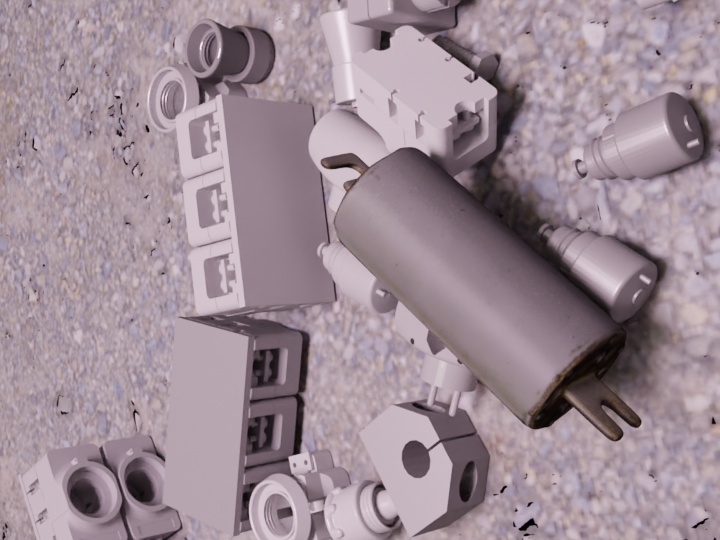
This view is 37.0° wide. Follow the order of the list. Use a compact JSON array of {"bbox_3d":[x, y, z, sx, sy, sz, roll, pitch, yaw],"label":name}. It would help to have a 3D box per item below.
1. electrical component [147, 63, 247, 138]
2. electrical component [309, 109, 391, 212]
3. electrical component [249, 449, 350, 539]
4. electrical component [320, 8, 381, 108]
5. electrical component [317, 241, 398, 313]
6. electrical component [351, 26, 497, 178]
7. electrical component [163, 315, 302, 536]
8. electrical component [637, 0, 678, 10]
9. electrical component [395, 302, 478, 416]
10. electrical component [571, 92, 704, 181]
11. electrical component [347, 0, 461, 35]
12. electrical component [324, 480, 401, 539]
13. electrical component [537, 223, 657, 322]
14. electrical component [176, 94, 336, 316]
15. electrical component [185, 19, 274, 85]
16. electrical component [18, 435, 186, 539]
[{"bbox_3d":[-0.133,-0.134,0.863,0.078,0.057,0.058,52,124,30],"label":"electrical component"},{"bbox_3d":[0.000,-0.060,0.747,0.077,0.043,0.079,37,123,37],"label":"electrical component"},{"bbox_3d":[-0.043,0.174,0.784,0.058,0.057,0.078,-22,76,42],"label":"electrical component"},{"bbox_3d":[-0.003,-0.146,0.750,0.044,0.044,0.065,-4,93,44],"label":"electrical component"},{"bbox_3d":[0.000,0.000,0.751,0.078,0.040,0.040,30,111,39],"label":"electrical component"},{"bbox_3d":[0.041,-0.103,0.686,0.089,0.050,0.055,44,158,32],"label":"electrical component"},{"bbox_3d":[-0.096,0.115,0.830,0.089,0.062,0.150,11,98,43],"label":"electrical component"},{"bbox_3d":[0.167,-0.186,0.573,0.057,0.058,0.078,-12,110,40],"label":"electrical component"},{"bbox_3d":[0.061,0.053,0.690,0.077,0.043,0.079,20,101,41],"label":"electrical component"},{"bbox_3d":[0.154,-0.069,0.602,0.078,0.040,0.040,-22,76,42],"label":"electrical component"},{"bbox_3d":[0.041,-0.183,0.690,0.077,0.066,0.047,-3,89,44],"label":"electrical component"},{"bbox_3d":[0.010,0.166,0.744,0.062,0.048,0.048,-29,71,33],"label":"electrical component"},{"bbox_3d":[0.135,-0.003,0.622,0.078,0.040,0.040,39,117,36],"label":"electrical component"},{"bbox_3d":[-0.079,-0.045,0.791,0.062,0.089,0.150,-12,83,43],"label":"electrical component"},{"bbox_3d":[-0.100,-0.168,0.832,0.045,0.055,0.045,1,92,44],"label":"electrical component"},{"bbox_3d":[-0.201,0.238,0.902,0.060,0.105,0.186,-40,65,37],"label":"electrical component"}]
